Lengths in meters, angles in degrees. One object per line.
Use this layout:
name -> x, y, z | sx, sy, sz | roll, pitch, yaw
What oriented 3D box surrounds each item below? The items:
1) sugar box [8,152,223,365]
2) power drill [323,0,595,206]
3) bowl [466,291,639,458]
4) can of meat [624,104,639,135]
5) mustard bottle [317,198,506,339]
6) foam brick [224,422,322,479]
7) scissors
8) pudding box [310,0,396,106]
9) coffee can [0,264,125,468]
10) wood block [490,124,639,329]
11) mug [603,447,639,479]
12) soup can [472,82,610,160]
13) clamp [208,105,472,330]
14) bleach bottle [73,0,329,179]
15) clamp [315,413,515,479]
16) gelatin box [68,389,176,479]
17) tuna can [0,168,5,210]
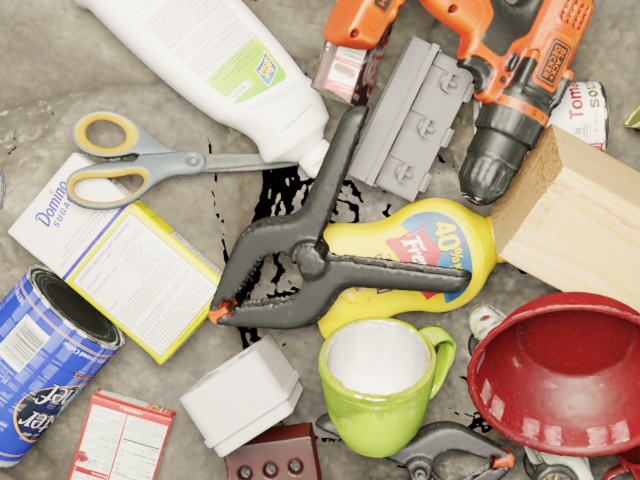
sugar box -> -0.169, 0.015, 0.917 | 0.176, 0.048, 0.093 | 42, 94, 2
power drill -> 0.099, -0.138, 0.792 | 0.187, 0.057, 0.184 | 25, 88, -24
bowl -> 0.194, 0.092, 0.809 | 0.162, 0.055, 0.162 | 7, 130, 8
can of meat -> 0.319, -0.104, 0.878 | 0.084, 0.057, 0.102 | 42, 96, -4
mustard bottle -> 0.083, 0.017, 0.898 | 0.191, 0.058, 0.096 | -15, 96, 4
foam brick -> -0.041, 0.193, 0.923 | 0.078, 0.051, 0.053 | -10, 94, 4
scissors -> -0.121, -0.081, 0.905 | 0.201, 0.016, 0.096 | -18, 77, -17
pudding box -> 0.029, -0.154, 0.858 | 0.039, 0.113, 0.090 | 19, 96, 9
coffee can -> -0.249, 0.106, 0.900 | 0.103, 0.103, 0.140 | 42, 95, -1
wood block -> 0.246, 0.007, 0.834 | 0.206, 0.090, 0.090 | 28, 116, -9
mug -> 0.297, 0.202, 0.893 | 0.117, 0.093, 0.081 | -24, 99, 20
soup can -> 0.180, -0.095, 0.878 | 0.102, 0.068, 0.068 | -2, 95, 3
clamp -> -0.006, 0.001, 0.849 | 0.210, 0.036, 0.164 | -24, 95, 17
bleach bottle -> -0.086, -0.146, 0.889 | 0.102, 0.068, 0.251 | -43, 94, -3
clamp -> 0.081, 0.210, 0.926 | 0.171, 0.039, 0.120 | 0, 97, 7
gelatin box -> -0.175, 0.184, 0.940 | 0.073, 0.030, 0.089 | 17, 96, 0
tuna can -> -0.320, -0.045, 0.924 | 0.086, 0.033, 0.086 | 0, 95, 3
